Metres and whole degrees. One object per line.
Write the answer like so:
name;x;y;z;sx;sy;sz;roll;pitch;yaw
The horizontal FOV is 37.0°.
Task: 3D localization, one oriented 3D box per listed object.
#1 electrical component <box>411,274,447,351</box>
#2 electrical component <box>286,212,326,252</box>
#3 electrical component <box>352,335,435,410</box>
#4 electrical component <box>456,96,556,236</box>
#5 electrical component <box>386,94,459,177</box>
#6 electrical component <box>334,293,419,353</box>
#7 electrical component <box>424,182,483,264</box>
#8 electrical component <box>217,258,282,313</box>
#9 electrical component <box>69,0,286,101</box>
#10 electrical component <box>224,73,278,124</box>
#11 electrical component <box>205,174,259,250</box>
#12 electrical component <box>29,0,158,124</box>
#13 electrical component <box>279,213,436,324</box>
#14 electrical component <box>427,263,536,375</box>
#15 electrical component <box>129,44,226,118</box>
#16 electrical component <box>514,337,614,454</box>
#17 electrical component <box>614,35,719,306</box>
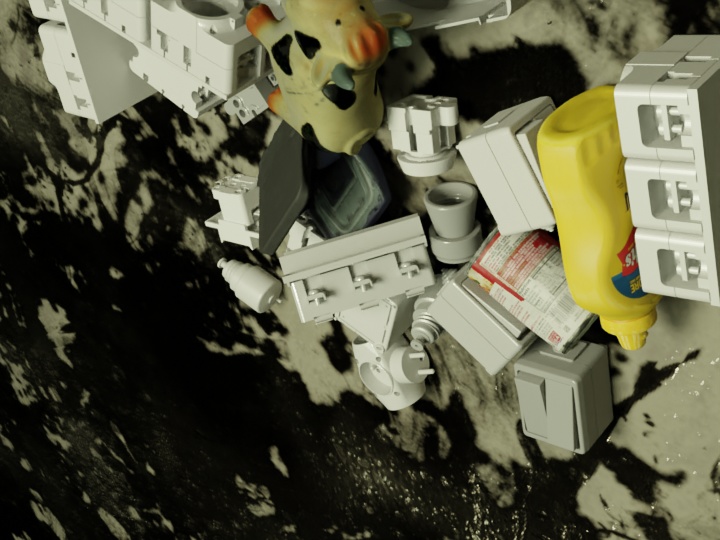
electrical component;0.066;0.039;0.950;0.040;0.078;0.040;21;144;16
electrical component;-0.044;-0.025;1.031;0.066;0.048;0.055;35;133;20
electrical component;0.040;0.092;1.044;0.079;0.044;0.077;-10;113;49
electrical component;0.129;-0.072;0.801;0.061;0.062;0.096;-13;111;50
electrical component;0.052;-0.108;0.864;0.066;0.048;0.055;13;122;39
electrical component;0.020;0.025;0.999;0.062;0.061;0.096;35;147;17
electrical component;0.078;-0.039;0.894;0.045;0.045;0.055;17;132;36
electrical component;-0.119;0.012;1.141;0.078;0.040;0.040;34;140;20
electrical component;-0.144;-0.231;0.909;0.186;0.105;0.060;33;139;21
electrical component;-0.083;-0.163;0.945;0.066;0.055;0.048;-23;103;52
electrical component;-0.116;-0.060;1.077;0.081;0.042;0.063;14;128;37
electrical component;-0.248;-0.247;1.002;0.060;0.105;0.186;18;132;36
electrical component;0.000;0.000;0.916;0.078;0.121;0.063;-77;-29;-84
electrical component;0.108;0.028;0.906;0.096;0.062;0.061;44;142;8
electrical component;-0.161;-0.193;0.999;0.089;0.056;0.050;38;141;16
electrical component;0.169;0.099;0.904;0.062;0.061;0.096;15;130;38
electrical component;0.215;-0.066;0.696;0.062;0.089;0.150;10;127;40
